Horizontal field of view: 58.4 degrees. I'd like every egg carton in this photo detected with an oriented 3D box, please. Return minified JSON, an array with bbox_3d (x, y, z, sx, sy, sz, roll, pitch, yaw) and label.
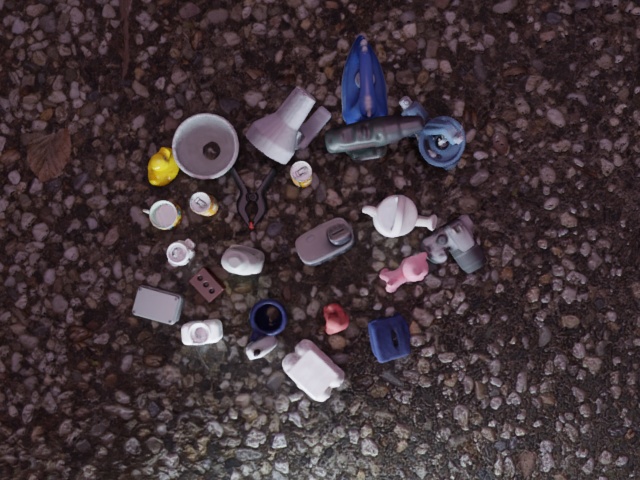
[{"bbox_3d":[-0.018,0.331,1.446,0.150,0.069,0.107,42,90,1],"label":"egg carton"}]

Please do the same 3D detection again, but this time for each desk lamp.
[{"bbox_3d":[-0.073,-0.280,1.382,0.118,0.213,0.203,39,90,1],"label":"desk lamp"}]

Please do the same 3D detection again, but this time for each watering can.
[{"bbox_3d":[0.193,-0.060,1.388,0.173,0.194,0.101,-10,89,0],"label":"watering can"}]

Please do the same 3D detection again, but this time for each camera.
[{"bbox_3d":[0.344,0.022,1.433,0.143,0.101,0.137,-35,89,0],"label":"camera"}]

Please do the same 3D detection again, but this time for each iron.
[{"bbox_3d":[0.110,-0.404,1.419,0.118,0.141,0.258,-5,89,0],"label":"iron"}]

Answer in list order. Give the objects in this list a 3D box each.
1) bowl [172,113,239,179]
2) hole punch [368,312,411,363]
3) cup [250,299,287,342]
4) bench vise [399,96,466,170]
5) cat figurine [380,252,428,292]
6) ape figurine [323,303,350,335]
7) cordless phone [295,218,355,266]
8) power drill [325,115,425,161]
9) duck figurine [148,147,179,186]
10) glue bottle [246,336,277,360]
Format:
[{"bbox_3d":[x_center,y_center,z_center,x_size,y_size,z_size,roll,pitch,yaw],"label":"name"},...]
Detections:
[{"bbox_3d":[-0.283,-0.232,1.451,0.167,0.074,0.167,0,89,0],"label":"bowl"},{"bbox_3d":[0.177,0.243,1.436,0.101,0.091,0.109,-12,89,0],"label":"hole punch"},{"bbox_3d":[-0.132,0.201,1.435,0.091,0.095,0.118,34,90,1],"label":"cup"},{"bbox_3d":[0.266,-0.259,1.378,0.207,0.219,0.121,30,90,1],"label":"bench vise"},{"bbox_3d":[0.216,0.082,1.424,0.128,0.117,0.067,-30,89,0],"label":"cat figurine"},{"bbox_3d":[0.037,0.202,1.436,0.076,0.092,0.078,28,89,1],"label":"ape figurine"},{"bbox_3d":[0.013,0.005,1.392,0.147,0.185,0.094,-30,89,0],"label":"cordless phone"},{"bbox_3d":[0.126,-0.249,1.384,0.229,0.208,0.076,-10,89,0],"label":"power drill"},{"bbox_3d":[-0.403,-0.188,1.445,0.077,0.086,0.104,25,89,1],"label":"duck figurine"},{"bbox_3d":[-0.147,0.265,1.395,0.078,0.173,0.037,-28,89,0],"label":"glue bottle"}]
